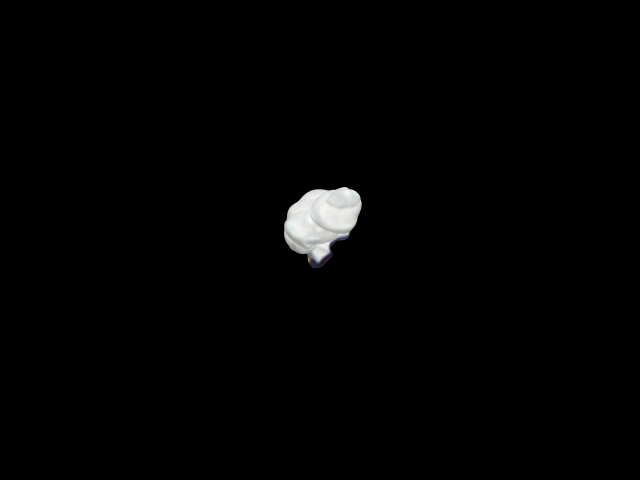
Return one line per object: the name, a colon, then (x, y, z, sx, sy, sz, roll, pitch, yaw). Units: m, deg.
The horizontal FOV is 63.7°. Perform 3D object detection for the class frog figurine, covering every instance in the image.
frog figurine: (0.003, -0.043, 0.850, 0.138, 0.124, 0.156, -29, -22, -13)
